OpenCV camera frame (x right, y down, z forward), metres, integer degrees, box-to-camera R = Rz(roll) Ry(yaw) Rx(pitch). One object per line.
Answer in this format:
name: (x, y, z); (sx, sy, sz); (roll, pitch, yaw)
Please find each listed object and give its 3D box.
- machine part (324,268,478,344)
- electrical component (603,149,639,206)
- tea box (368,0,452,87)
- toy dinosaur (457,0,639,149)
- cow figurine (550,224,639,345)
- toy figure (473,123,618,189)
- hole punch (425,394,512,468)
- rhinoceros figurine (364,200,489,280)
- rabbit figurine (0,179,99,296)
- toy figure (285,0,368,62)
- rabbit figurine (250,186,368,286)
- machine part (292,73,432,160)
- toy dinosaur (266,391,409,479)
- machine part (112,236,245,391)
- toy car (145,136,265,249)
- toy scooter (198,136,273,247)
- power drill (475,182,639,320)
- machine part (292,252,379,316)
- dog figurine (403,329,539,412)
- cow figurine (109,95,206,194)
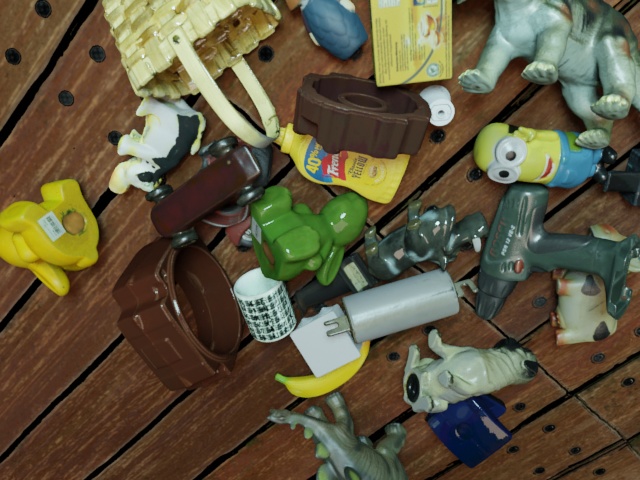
machine part: (0.124, 0.101, 0.834); (0.243, 0.079, 0.079); (-17, 117, -2)
electrical component: (0.453, -0.086, 0.752); (0.119, 0.048, 0.074); (-2, 118, 5)
tea box: (0.108, -0.281, 0.654); (0.098, 0.068, 0.169); (-3, 119, 5)
toy dinosaur: (0.301, -0.236, 0.638); (0.404, 0.131, 0.192); (20, 80, -25)
cow figurine: (0.422, 0.067, 0.817); (0.127, 0.085, 0.194); (-3, 116, 11)
toy figure: (0.299, -0.113, 0.730); (0.180, 0.089, 0.082); (2, 105, -8)
hole punch: (0.268, 0.329, 0.964); (0.116, 0.092, 0.142); (34, 118, -10)
rhinoceros figurine: (0.155, 0.005, 0.802); (0.190, 0.073, 0.112); (-24, 113, 15)
rabbit figurine: (-0.422, -0.001, 0.825); (0.173, 0.122, 0.162); (-12, 127, 25)
toy figure: (-0.008, -0.290, 0.662); (0.064, 0.058, 0.154); (-44, 104, 5)
rabbit figurine: (-0.002, -0.002, 0.776); (0.170, 0.121, 0.158); (-22, 141, -23)
machine part: (0.052, -0.157, 0.669); (0.179, 0.179, 0.056); (10, 122, -2)
toy dinosaur: (0.100, 0.423, 0.959); (0.471, 0.199, 0.105); (33, 120, -18)
machine part: (-0.198, 0.101, 0.799); (0.087, 0.201, 0.200); (-24, 114, 13)
toy car: (-0.152, -0.061, 0.713); (0.202, 0.053, 0.089); (-29, 88, 31)
toy scooter: (-0.141, -0.073, 0.778); (0.135, 0.075, 0.183); (9, 123, -1)
power drill: (0.330, 0.041, 0.767); (0.086, 0.208, 0.231); (-15, 116, -39)
machine part: (0.019, 0.074, 0.868); (0.139, 0.039, 0.084); (-31, 120, 16)
dog figurine: (0.254, 0.235, 0.913); (0.190, 0.121, 0.172); (10, 147, -19)
cow figurine: (-0.231, -0.124, 0.760); (0.098, 0.068, 0.167); (26, 118, -18)
